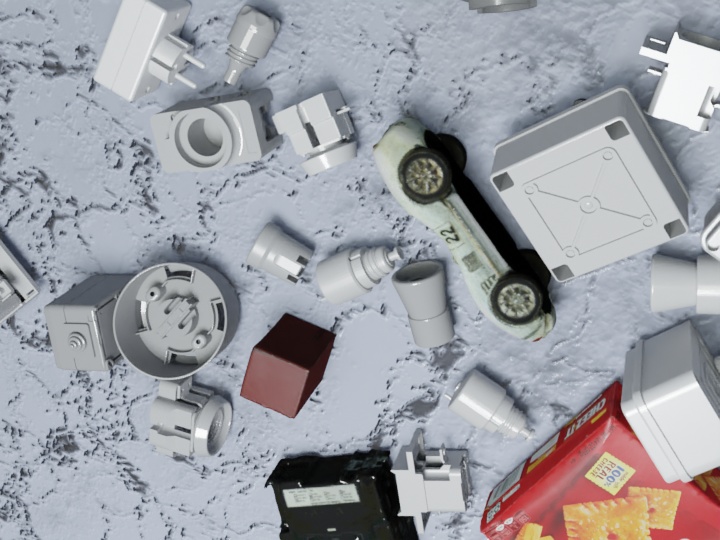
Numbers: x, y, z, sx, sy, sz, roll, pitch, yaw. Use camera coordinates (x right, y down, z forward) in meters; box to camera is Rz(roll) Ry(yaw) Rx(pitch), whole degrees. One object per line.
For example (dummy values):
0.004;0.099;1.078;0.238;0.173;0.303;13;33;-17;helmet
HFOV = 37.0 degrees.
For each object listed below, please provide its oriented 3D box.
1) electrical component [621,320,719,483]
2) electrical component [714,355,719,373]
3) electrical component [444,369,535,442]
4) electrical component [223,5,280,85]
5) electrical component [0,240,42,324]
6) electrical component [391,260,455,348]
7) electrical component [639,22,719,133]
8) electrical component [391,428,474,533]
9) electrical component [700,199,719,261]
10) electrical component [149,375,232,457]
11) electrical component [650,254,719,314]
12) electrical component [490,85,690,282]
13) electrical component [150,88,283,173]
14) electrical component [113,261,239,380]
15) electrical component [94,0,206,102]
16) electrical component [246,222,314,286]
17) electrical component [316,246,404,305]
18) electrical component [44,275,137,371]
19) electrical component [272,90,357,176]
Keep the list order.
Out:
0.239;0.097;0.804;0.057;0.113;0.078;-29;99;23;electrical component
0.299;0.061;0.808;0.062;0.043;0.043;-31;99;28;electrical component
0.110;0.116;0.895;0.078;0.040;0.040;34;117;3;electrical component
-0.089;-0.175;0.845;0.035;0.035;0.061;31;107;5;electrical component
-0.366;-0.003;0.994;0.079;0.063;0.121;-34;97;27;electrical component
0.055;0.030;0.880;0.044;0.044;0.065;-8;113;21;electrical component
0.233;-0.134;0.754;0.081;0.042;0.063;21;117;10;electrical component
0.065;0.183;0.936;0.064;0.042;0.081;-2;110;18;electrical component
0.304;-0.043;0.757;0.078;0.057;0.113;36;117;2;electrical component
-0.154;0.137;0.982;0.057;0.058;0.078;14;114;16;electrical component
0.247;0.011;0.805;0.055;0.045;0.045;1;111;18;electrical component
0.167;-0.061;0.780;0.109;0.056;0.108;-24;116;29;electrical component
-0.118;-0.112;0.872;0.089;0.055;0.050;-6;109;20;electrical component
-0.157;0.041;0.937;0.099;0.064;0.099;2;99;16;electrical component
-0.160;-0.174;0.866;0.076;0.047;0.083;32;117;4;electrical component
-0.067;-0.012;0.904;0.046;0.040;0.040;30;117;-1;electrical component
0.000;0.000;0.886;0.078;0.040;0.040;-23;102;25;electrical component
-0.238;0.048;0.952;0.061;0.096;0.061;0;110;20;electrical component
-0.031;-0.107;0.851;0.066;0.048;0.055;-20;96;24;electrical component
